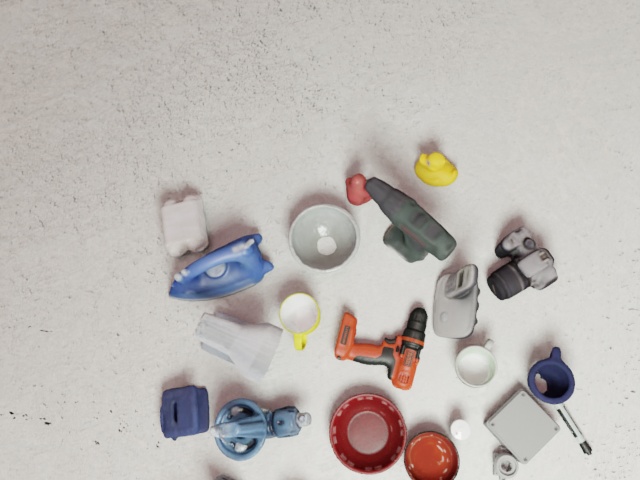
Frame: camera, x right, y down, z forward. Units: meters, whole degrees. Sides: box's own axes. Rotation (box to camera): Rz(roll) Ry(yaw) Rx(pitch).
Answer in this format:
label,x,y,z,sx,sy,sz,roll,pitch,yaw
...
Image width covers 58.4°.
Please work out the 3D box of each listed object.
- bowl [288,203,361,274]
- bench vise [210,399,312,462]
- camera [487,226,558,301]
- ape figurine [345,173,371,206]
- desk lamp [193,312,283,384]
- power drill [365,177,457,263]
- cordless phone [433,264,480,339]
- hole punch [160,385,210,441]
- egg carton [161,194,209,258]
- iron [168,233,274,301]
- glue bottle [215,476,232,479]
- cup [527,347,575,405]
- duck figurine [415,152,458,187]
label,x,y,z,sx,sy,sz,roll,pitch,yaw
bowl,0.012,0.005,1.333,0.167,0.075,0.167,-1,72,4
bench vise,-0.131,0.365,1.154,0.207,0.220,0.121,-26,72,-4
camera,0.433,0.060,1.267,0.137,0.101,0.143,-30,72,-5
ape figurine,0.093,-0.127,1.359,0.077,0.092,0.076,38,79,15
desk lamp,-0.172,0.217,1.207,0.203,0.214,0.118,20,75,11
power drill,0.190,-0.029,1.259,0.229,0.208,0.076,38,79,15
cordless phone,0.296,0.130,1.212,0.094,0.185,0.147,4,73,6
hole punch,-0.297,0.373,1.232,0.101,0.091,0.108,-8,72,2
egg carton,-0.325,-0.034,1.375,0.107,0.069,0.150,-13,72,1
iron,-0.243,0.065,1.299,0.258,0.141,0.118,-24,72,-3
glue bottle,-0.192,0.506,1.138,0.078,0.173,0.037,25,76,12
cup,0.473,0.284,1.196,0.091,0.095,0.118,13,74,9
duck figurine,0.279,-0.176,1.363,0.104,0.086,0.077,20,75,11
